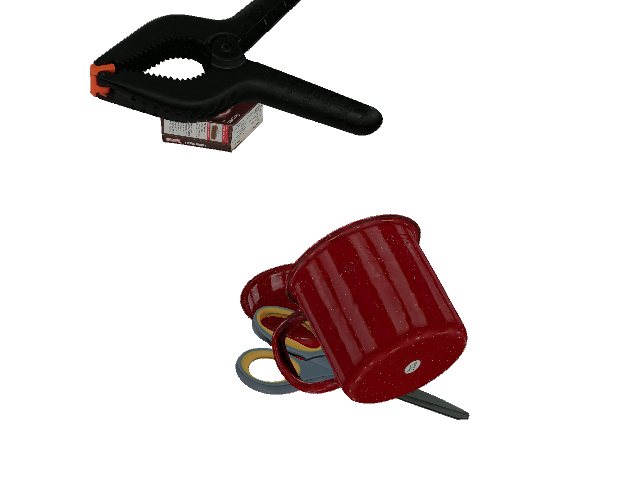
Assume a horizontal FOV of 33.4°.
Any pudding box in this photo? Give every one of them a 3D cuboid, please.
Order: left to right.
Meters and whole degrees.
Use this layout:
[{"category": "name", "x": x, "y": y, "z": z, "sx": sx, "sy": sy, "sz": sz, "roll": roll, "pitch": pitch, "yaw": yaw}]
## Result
[{"category": "pudding box", "x": -0.126, "y": -0.144, "z": 1.254, "sx": 0.090, "sy": 0.039, "sz": 0.113, "roll": 9, "pitch": 29, "yaw": 13}]

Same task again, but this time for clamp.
[{"category": "clamp", "x": -0.064, "y": -0.127, "z": 0.796, "sx": 0.209, "sy": 0.165, "sz": 0.036, "roll": -17, "pitch": -27, "yaw": -20}]

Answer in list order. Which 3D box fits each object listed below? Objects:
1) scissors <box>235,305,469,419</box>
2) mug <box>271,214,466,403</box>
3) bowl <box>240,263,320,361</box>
[{"category": "scissors", "x": 0.015, "y": 0.121, "z": 0.889, "sx": 0.202, "sy": 0.016, "sz": 0.096, "roll": 31, "pitch": 50, "yaw": 21}, {"category": "mug", "x": 0.025, "y": 0.050, "z": 0.645, "sx": 0.117, "sy": 0.081, "sz": 0.093, "roll": -29, "pitch": -29, "yaw": 3}, {"category": "bowl", "x": -0.005, "y": 0.084, "z": 1.144, "sx": 0.162, "sy": 0.055, "sz": 0.162, "roll": 1, "pitch": 28, "yaw": -1}]
